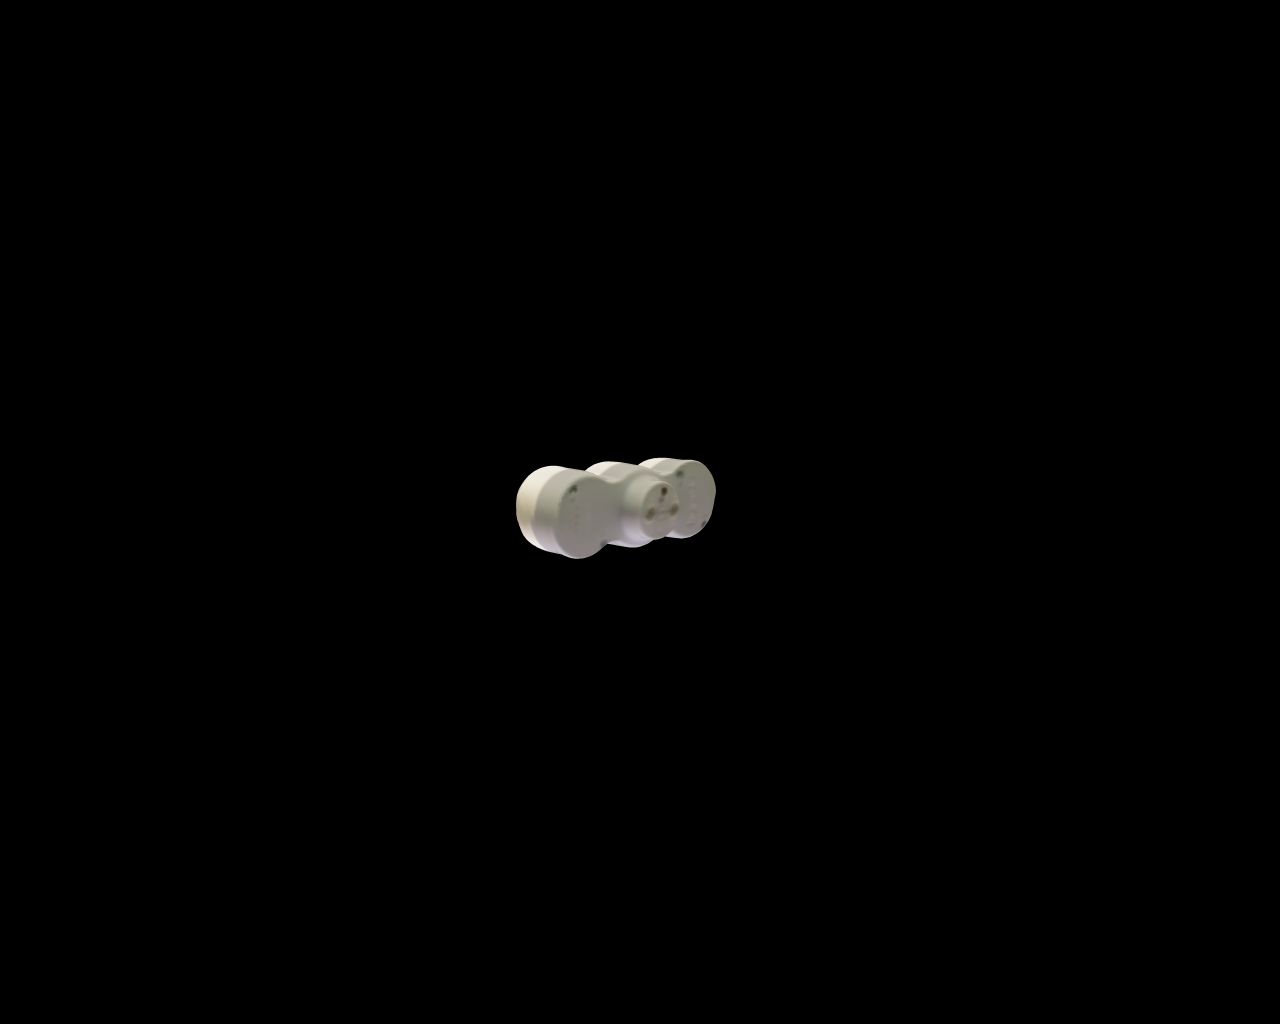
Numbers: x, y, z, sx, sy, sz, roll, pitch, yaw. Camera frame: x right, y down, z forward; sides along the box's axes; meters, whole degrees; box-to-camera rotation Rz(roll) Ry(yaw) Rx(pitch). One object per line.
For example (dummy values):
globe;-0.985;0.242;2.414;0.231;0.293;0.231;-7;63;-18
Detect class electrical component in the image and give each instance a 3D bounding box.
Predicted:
electrical component;0.001;-0.003;0.650;0.138;0.052;0.074;-8;12;-43
